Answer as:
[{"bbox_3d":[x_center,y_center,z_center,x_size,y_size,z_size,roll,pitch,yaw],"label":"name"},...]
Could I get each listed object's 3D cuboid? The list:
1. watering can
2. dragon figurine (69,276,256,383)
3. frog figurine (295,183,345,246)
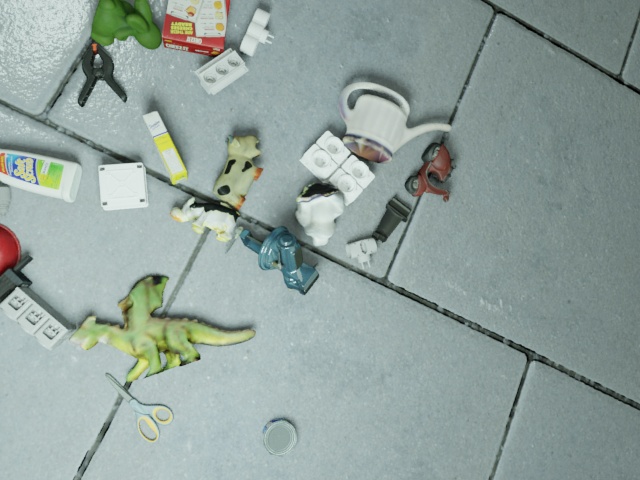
[{"bbox_3d":[0.203,-0.318,1.476,0.347,0.103,0.227,23,77,-9],"label":"watering can"},{"bbox_3d":[-0.386,0.200,1.261,0.413,0.120,0.245,-17,77,-23],"label":"dragon figurine"},{"bbox_3d":[0.004,-0.071,1.404,0.138,0.125,0.156,-22,123,-13],"label":"frog figurine"}]
